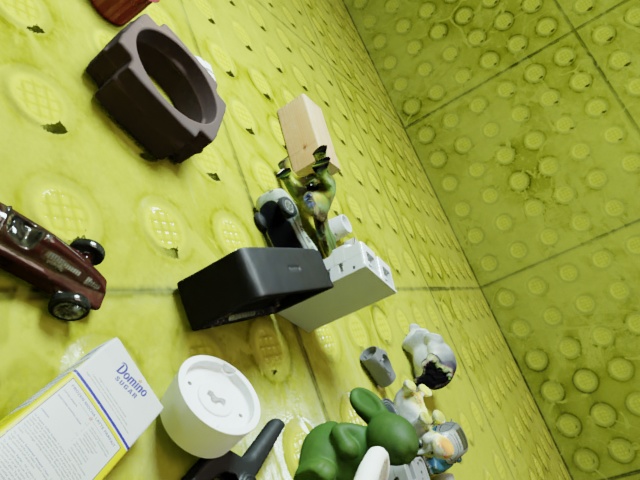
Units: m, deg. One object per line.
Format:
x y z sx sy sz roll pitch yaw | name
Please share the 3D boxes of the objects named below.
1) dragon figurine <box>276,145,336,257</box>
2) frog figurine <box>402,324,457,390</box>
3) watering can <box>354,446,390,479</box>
0.003 -0.055 1.083 0.419 0.122 0.238 -95 164 -62 | dragon figurine
0.271 0.289 1.291 0.162 0.123 0.135 -91 180 -65 | frog figurine
0.020 0.384 0.541 0.353 0.104 0.221 -44 141 -63 | watering can
